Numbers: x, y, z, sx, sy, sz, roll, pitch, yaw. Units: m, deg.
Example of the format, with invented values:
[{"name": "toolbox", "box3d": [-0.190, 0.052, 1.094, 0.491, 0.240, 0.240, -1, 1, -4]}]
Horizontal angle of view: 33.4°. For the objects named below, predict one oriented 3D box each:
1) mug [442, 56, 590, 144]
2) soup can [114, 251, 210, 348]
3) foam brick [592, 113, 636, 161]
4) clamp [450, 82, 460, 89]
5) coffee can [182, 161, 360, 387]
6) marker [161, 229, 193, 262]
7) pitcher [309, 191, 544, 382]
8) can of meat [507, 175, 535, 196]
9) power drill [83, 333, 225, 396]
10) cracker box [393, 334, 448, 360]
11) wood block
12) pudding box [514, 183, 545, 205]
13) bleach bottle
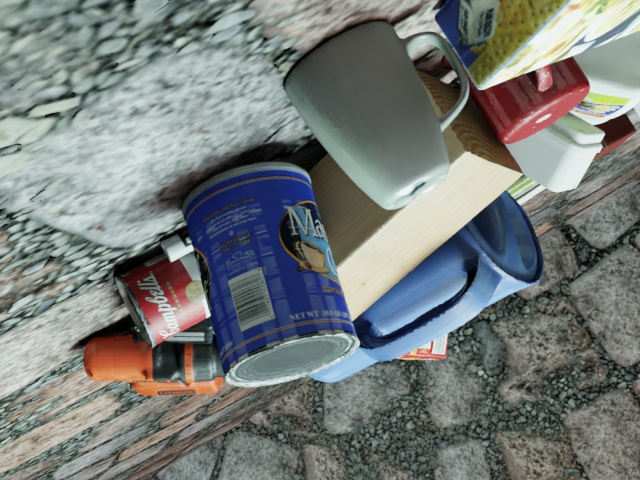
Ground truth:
[{"name": "mug", "box3d": [0.155, -0.131, 0.818, 0.093, 0.081, 0.117, -29, 170, -4]}, {"name": "soup can", "box3d": [-0.114, 0.039, 0.909, 0.102, 0.068, 0.068, -27, 169, -16]}, {"name": "foam brick", "box3d": [0.318, -0.138, 1.244, 0.052, 0.078, 0.051, -25, 167, -25]}, {"name": "clamp", "box3d": [0.075, -0.069, 0.965, 0.120, 0.039, 0.171, -20, 153, -10]}, {"name": "coffee can", "box3d": [-0.038, 0.027, 0.801, 0.102, 0.140, 0.103, -15, 159, -6]}, {"name": "marker", "box3d": [-0.075, -0.017, 0.890, 0.121, 0.020, 0.020, -28, 169, -14]}, {"name": "pitcher", "box3d": [0.071, 0.042, 0.976, 0.243, 0.145, 0.149, -35, 161, 30]}, {"name": "can of meat", "box3d": [0.190, -0.093, 1.085, 0.102, 0.084, 0.057, -34, 169, 18]}, {"name": "power drill", "box3d": [-0.144, 0.130, 1.131, 0.184, 0.057, 0.188, 1, 167, -1]}, {"name": "cracker box", "box3d": [0.019, 0.092, 1.205, 0.214, 0.072, 0.164, 2, 175, 27]}, {"name": "wood block", "box3d": [0.048, -0.028, 0.867, 0.206, 0.091, 0.090, -43, 147, 25]}, {"name": "pudding box", "box3d": [0.209, -0.090, 1.134, 0.114, 0.090, 0.039, -35, 168, 19]}, {"name": "bleach bottle", "box3d": [0.257, -0.147, 0.989, 0.250, 0.103, 0.068, 21, 86, -78]}]
